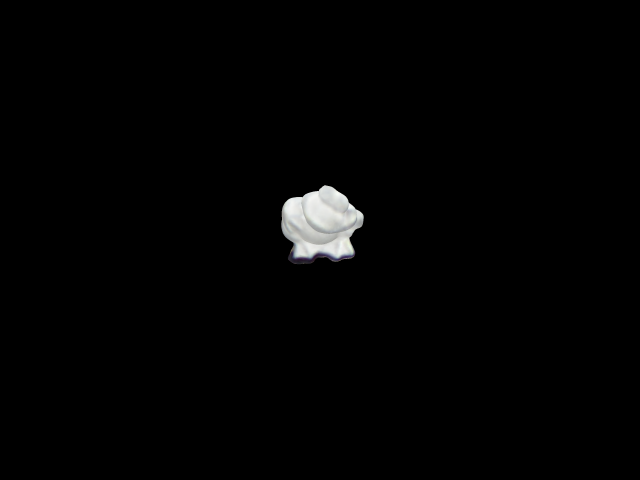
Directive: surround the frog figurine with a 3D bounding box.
[{"bbox_3d":[0.003,-0.043,0.850,0.137,0.125,0.155,12,-42,11],"label":"frog figurine"}]
